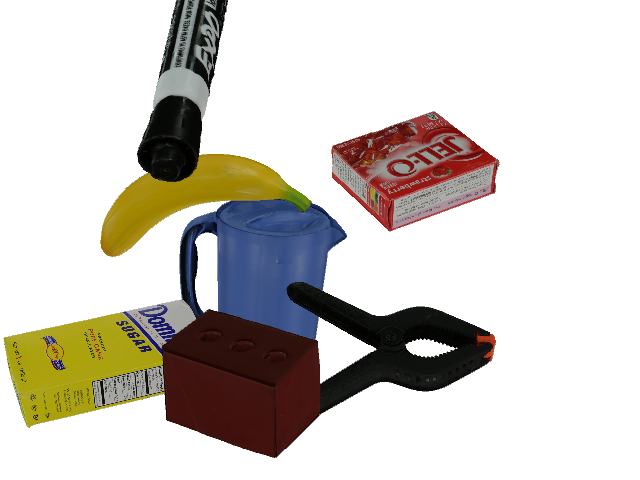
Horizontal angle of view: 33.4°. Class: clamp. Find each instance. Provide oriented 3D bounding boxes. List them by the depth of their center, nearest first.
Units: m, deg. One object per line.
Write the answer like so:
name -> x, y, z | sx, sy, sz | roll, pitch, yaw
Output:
clamp -> 0.062, 0.112, 1.028 | 0.210, 0.164, 0.036 | 5, -43, 4

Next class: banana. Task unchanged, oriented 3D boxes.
banana -> -0.107, -0.030, 0.835 | 0.198, 0.069, 0.037 | -11, 25, 29

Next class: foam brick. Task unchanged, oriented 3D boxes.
foam brick -> -0.045, 0.082, 0.617 | 0.078, 0.051, 0.052 | 14, 28, 24

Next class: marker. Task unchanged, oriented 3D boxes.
marker -> -0.045, -0.063, 0.365 | 0.020, 0.020, 0.121 | 0, 44, 3

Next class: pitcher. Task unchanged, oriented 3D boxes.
pitcher -> -0.071, 0.077, 1.244 | 0.149, 0.243, 0.144 | 21, 26, 37

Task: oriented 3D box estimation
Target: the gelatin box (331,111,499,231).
gelatin box -> 0.063, -0.049, 0.717 | 0.089, 0.030, 0.073 | -20, 42, -23

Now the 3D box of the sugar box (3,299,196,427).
sugar box -> -0.195, 0.110, 0.988 | 0.176, 0.048, 0.093 | -14, 35, -18
